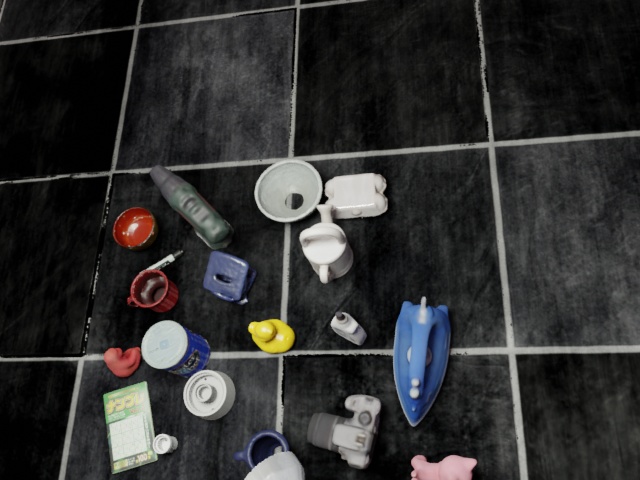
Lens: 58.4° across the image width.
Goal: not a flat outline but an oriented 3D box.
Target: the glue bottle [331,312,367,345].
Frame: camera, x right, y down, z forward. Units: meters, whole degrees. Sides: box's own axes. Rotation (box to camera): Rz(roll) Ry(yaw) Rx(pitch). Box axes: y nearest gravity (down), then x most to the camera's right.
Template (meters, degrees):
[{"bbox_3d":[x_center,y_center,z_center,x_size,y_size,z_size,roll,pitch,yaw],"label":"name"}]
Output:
[{"bbox_3d":[0.054,0.178,1.209,0.078,0.173,0.037,28,77,20],"label":"glue bottle"}]

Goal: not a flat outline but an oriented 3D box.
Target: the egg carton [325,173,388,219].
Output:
[{"bbox_3d":[0.086,-0.103,1.367,0.150,0.069,0.107,-6,68,9],"label":"egg carton"}]

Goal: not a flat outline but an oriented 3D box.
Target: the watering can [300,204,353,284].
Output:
[{"bbox_3d":[0.009,0.005,1.273,0.101,0.194,0.172,-23,66,2],"label":"watering can"}]

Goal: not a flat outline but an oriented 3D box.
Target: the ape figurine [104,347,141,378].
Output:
[{"bbox_3d":[-0.461,0.274,1.317,0.077,0.092,0.076,10,71,15],"label":"ape figurine"}]

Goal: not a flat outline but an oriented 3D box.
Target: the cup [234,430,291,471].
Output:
[{"bbox_3d":[-0.110,0.443,1.181,0.117,0.095,0.091,-9,68,8],"label":"cup"}]

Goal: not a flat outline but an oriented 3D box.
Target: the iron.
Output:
[{"bbox_3d":[0.203,0.245,1.171,0.118,0.142,0.258,4,70,13],"label":"iron"}]

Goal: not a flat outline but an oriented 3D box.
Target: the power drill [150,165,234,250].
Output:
[{"bbox_3d":[-0.288,-0.063,1.349,0.229,0.209,0.076,40,81,22],"label":"power drill"}]

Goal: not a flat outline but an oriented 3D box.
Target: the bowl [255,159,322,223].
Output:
[{"bbox_3d":[-0.069,-0.109,1.397,0.167,0.075,0.167,-4,69,10],"label":"bowl"}]

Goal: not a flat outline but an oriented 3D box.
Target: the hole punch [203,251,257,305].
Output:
[{"bbox_3d":[-0.214,0.089,1.340,0.108,0.091,0.101,18,74,17],"label":"hole punch"}]

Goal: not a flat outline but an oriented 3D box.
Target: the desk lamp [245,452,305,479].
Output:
[{"bbox_3d":[-0.036,0.510,1.076,0.118,0.214,0.203,-40,67,-6],"label":"desk lamp"}]

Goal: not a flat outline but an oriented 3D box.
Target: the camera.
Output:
[{"bbox_3d":[0.048,0.382,1.171,0.136,0.101,0.143,9,71,15],"label":"camera"}]

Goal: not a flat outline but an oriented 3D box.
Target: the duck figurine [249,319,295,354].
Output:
[{"bbox_3d":[-0.111,0.209,1.277,0.104,0.086,0.077,14,73,16],"label":"duck figurine"}]

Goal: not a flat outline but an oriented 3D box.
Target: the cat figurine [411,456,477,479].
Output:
[{"bbox_3d":[0.236,0.448,1.099,0.127,0.118,0.067,-4,68,10],"label":"cat figurine"}]
